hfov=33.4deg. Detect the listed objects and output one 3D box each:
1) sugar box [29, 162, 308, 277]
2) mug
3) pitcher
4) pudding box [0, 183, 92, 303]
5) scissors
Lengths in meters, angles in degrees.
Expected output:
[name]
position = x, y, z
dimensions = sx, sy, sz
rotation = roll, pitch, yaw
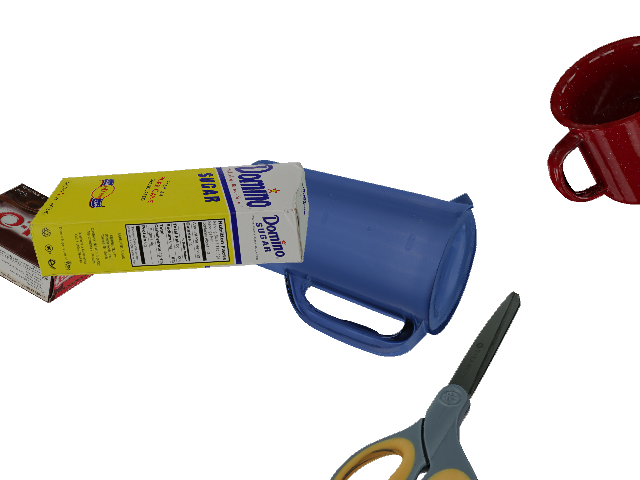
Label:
[sugar box]
position = -0.098, -0.016, 0.727
dimensions = 0.176, 0.048, 0.093
rotation = -6, 24, 4
[mug]
position = 0.206, -0.071, 0.728
dimensions = 0.117, 0.081, 0.093
rotation = -40, 34, -6
[pitcher]
position = 0.025, 0.007, 1.076
dimensions = 0.243, 0.145, 0.149
rotation = 17, 22, 21
[pudding box]
position = -0.252, 0.001, 0.942
dimensions = 0.114, 0.039, 0.089
rotation = 25, 31, 17
[scissors]
position = 0.084, 0.105, 0.596
dimensions = 0.201, 0.016, 0.096
rotation = -38, 45, -26
